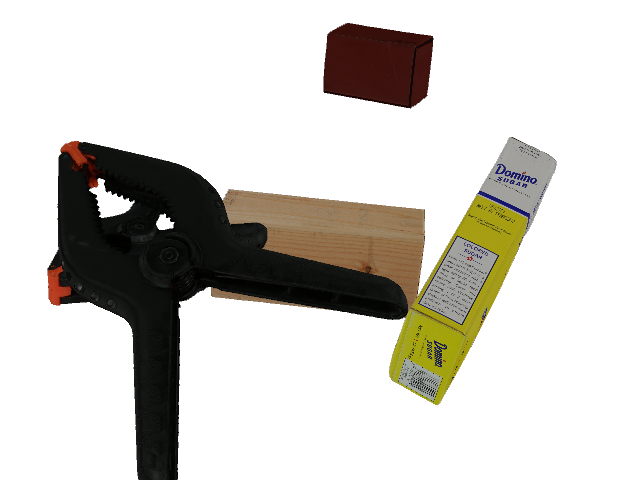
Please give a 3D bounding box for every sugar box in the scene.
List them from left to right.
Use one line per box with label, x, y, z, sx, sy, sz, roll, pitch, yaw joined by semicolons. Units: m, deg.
sugar box;0.108;0.019;0.743;0.048;0.176;0.093;28;-35;13

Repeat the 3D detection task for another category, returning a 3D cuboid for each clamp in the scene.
clamp;-0.139;-0.004;0.811;0.171;0.039;0.120;-20;38;-35
clamp;-0.067;0.015;0.574;0.164;0.210;0.036;-30;-28;-15

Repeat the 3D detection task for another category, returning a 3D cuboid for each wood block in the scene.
wood block;-0.002;0.013;1.088;0.206;0.091;0.090;6;22;3

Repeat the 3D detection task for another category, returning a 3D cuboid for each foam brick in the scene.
foam brick;0.047;-0.144;0.877;0.078;0.051;0.052;13;24;19
